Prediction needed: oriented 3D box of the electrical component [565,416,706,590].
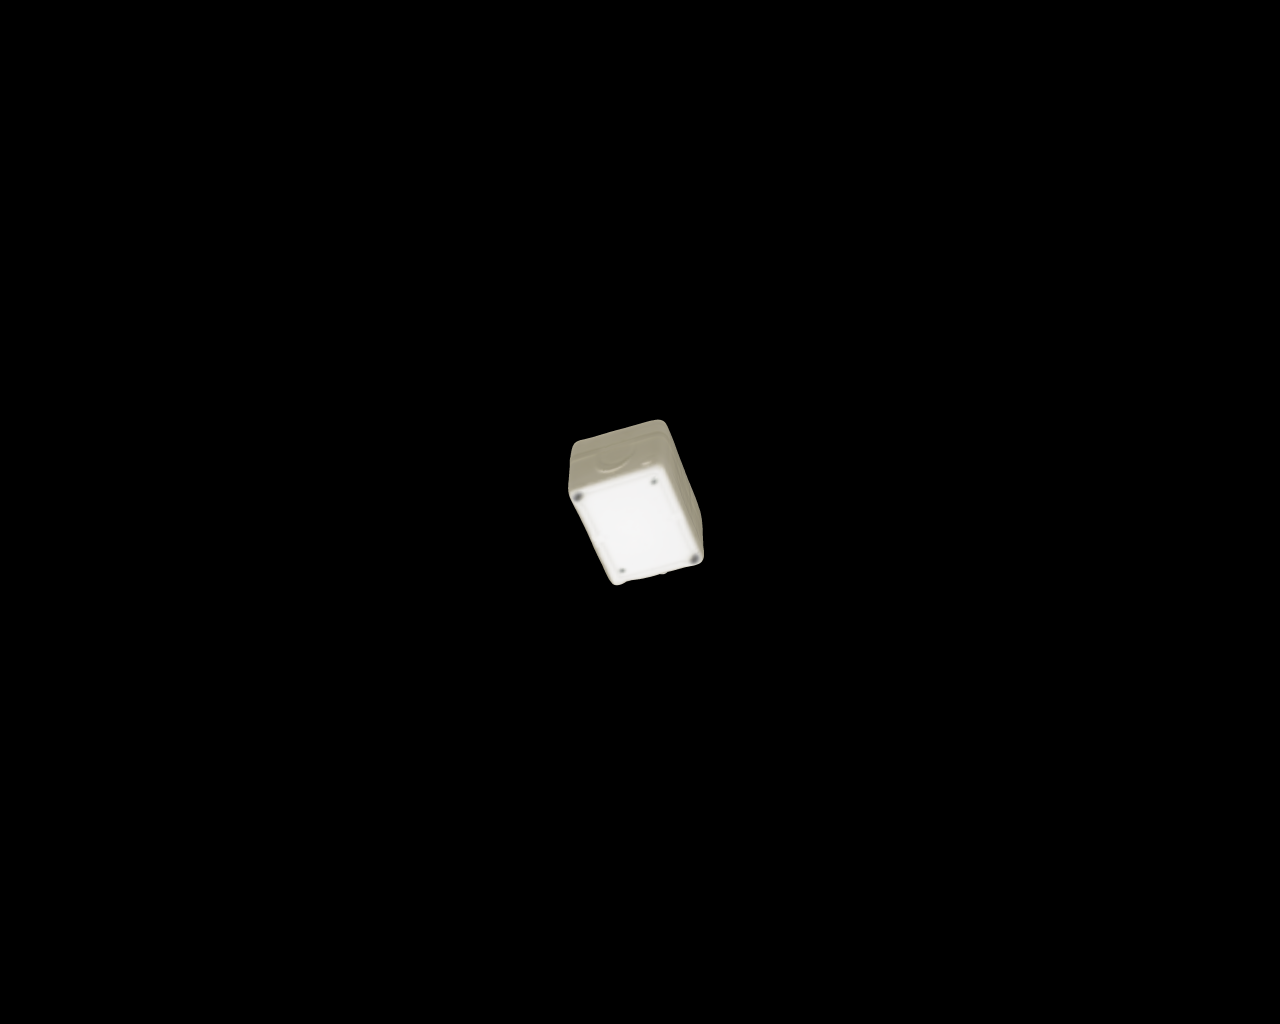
[{"bbox_3d":[0.001,-0.003,0.650,0.062,0.096,0.061,-15,36,11],"label":"electrical component"}]
